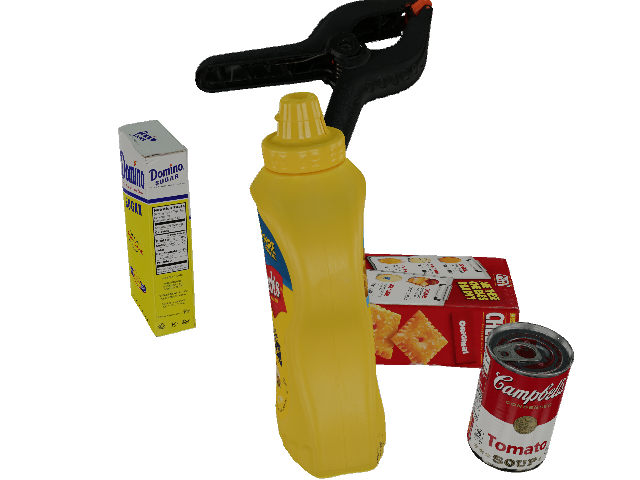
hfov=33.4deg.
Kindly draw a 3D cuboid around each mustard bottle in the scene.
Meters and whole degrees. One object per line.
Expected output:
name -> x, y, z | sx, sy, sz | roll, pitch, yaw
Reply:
mustard bottle -> -0.002, 0.019, 0.549 | 0.058, 0.192, 0.096 | -7, 23, -5

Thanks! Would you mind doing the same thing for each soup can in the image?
soup can -> 0.158, 0.126, 0.854 | 0.068, 0.102, 0.068 | 5, 31, -3

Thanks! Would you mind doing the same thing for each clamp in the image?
clamp -> 0.018, -0.106, 0.699 | 0.171, 0.120, 0.039 | -29, -24, -20

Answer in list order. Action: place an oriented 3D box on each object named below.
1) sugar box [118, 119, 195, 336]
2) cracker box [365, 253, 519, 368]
sugar box -> -0.149, -0.012, 0.971 | 0.048, 0.176, 0.093 | -13, 27, -21
cracker box -> 0.084, 0.069, 1.073 | 0.214, 0.072, 0.164 | 2, 16, 5
